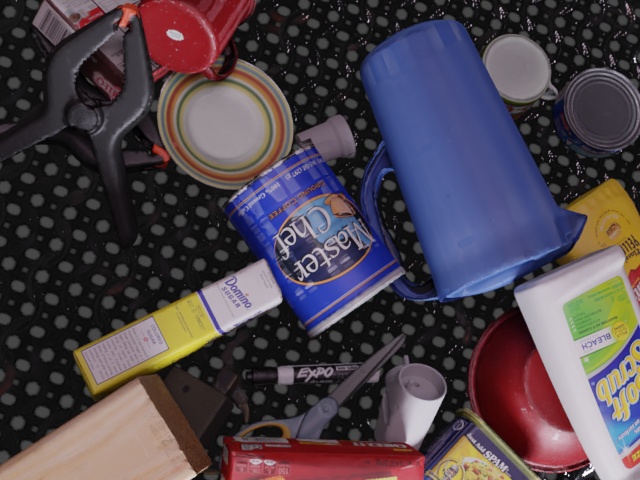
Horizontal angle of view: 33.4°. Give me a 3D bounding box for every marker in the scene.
[{"bbox_3d":[-0.007,0.121,0.961,0.121,0.020,0.020,-1,78,-11],"label":"marker"}]

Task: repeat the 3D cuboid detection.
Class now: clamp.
[{"bbox_3d":[-0.193,-0.099,0.916,0.164,0.036,0.210,30,105,-16],"label":"clamp"},{"bbox_3d":[-0.212,-0.119,0.964,0.171,0.039,0.120,18,82,-13],"label":"clamp"}]

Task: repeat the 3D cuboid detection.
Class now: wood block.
[{"bbox_3d":[-0.200,0.199,0.846,0.206,0.091,0.090,-33,84,-1],"label":"wood block"}]

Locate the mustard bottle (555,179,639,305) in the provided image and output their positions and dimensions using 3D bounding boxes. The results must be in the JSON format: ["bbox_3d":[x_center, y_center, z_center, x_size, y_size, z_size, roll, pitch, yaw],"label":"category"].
[{"bbox_3d":[0.296,0.043,1.016,0.096,0.058,0.191,-32,86,-25],"label":"mustard bottle"}]

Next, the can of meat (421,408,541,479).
[{"bbox_3d":[0.134,0.216,0.949,0.102,0.057,0.084,45,76,2],"label":"can of meat"}]

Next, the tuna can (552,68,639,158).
[{"bbox_3d":[0.276,-0.125,1.061,0.086,0.034,0.086,2,78,-10],"label":"tuna can"}]

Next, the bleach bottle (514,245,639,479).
[{"bbox_3d":[0.264,0.138,0.930,0.102,0.068,0.251,-23,86,-16],"label":"bleach bottle"}]

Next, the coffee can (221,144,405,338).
[{"bbox_3d":[-0.006,0.001,0.944,0.102,0.103,0.140,-34,86,-16],"label":"coffee can"}]

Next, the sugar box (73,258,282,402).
[{"bbox_3d":[-0.121,0.078,0.911,0.176,0.093,0.048,-24,84,-14],"label":"sugar box"}]

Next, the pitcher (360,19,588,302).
[{"bbox_3d":[0.118,-0.069,0.979,0.149,0.145,0.243,-16,78,-26],"label":"pitcher"}]

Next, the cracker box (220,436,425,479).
[{"bbox_3d":[-0.004,0.275,0.883,0.164,0.072,0.214,4,88,-9],"label":"cracker box"}]

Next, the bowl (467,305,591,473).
[{"bbox_3d":[0.221,0.133,0.984,0.162,0.055,0.162,2,78,-10],"label":"bowl"}]

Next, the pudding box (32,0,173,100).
[{"bbox_3d":[-0.187,-0.184,0.966,0.113,0.039,0.089,46,43,0],"label":"pudding box"}]

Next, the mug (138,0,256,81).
[{"bbox_3d":[-0.109,-0.193,0.948,0.093,0.117,0.081,-2,44,29],"label":"mug"}]

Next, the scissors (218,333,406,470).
[{"bbox_3d":[0.009,0.170,0.940,0.201,0.016,0.096,-27,81,-6],"label":"scissors"}]
